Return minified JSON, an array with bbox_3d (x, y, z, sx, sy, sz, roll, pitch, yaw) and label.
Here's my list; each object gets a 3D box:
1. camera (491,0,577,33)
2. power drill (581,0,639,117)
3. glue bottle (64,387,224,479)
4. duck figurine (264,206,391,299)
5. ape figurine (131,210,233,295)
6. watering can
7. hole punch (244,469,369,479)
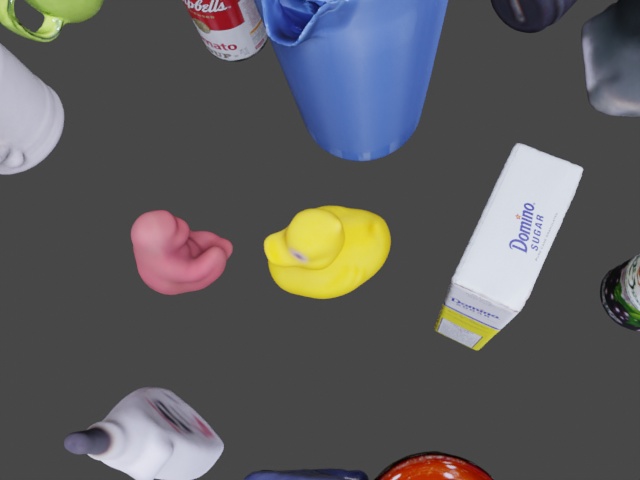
[{"bbox_3d":[0.201,-0.262,0.496,0.143,0.101,0.137,40,82,15],"label":"camera"},{"bbox_3d":[0.262,-0.178,0.411,0.075,0.208,0.229,-1,74,6],"label":"power drill"},{"bbox_3d":[-0.119,0.132,0.383,0.078,0.173,0.037,35,81,14],"label":"glue bottle"},{"bbox_3d":[0.004,0.002,0.452,0.104,0.086,0.077,-15,73,2],"label":"duck figurine"},{"bbox_3d":[-0.120,0.004,0.461,0.076,0.092,0.077,-36,74,-4],"label":"ape figurine"},{"bbox_3d":[-0.311,-0.140,0.467,0.172,0.194,0.101,40,82,15],"label":"watering can"},{"bbox_3d":[-0.013,0.216,0.392,0.101,0.091,0.108,-2,74,6],"label":"hole punch"}]
